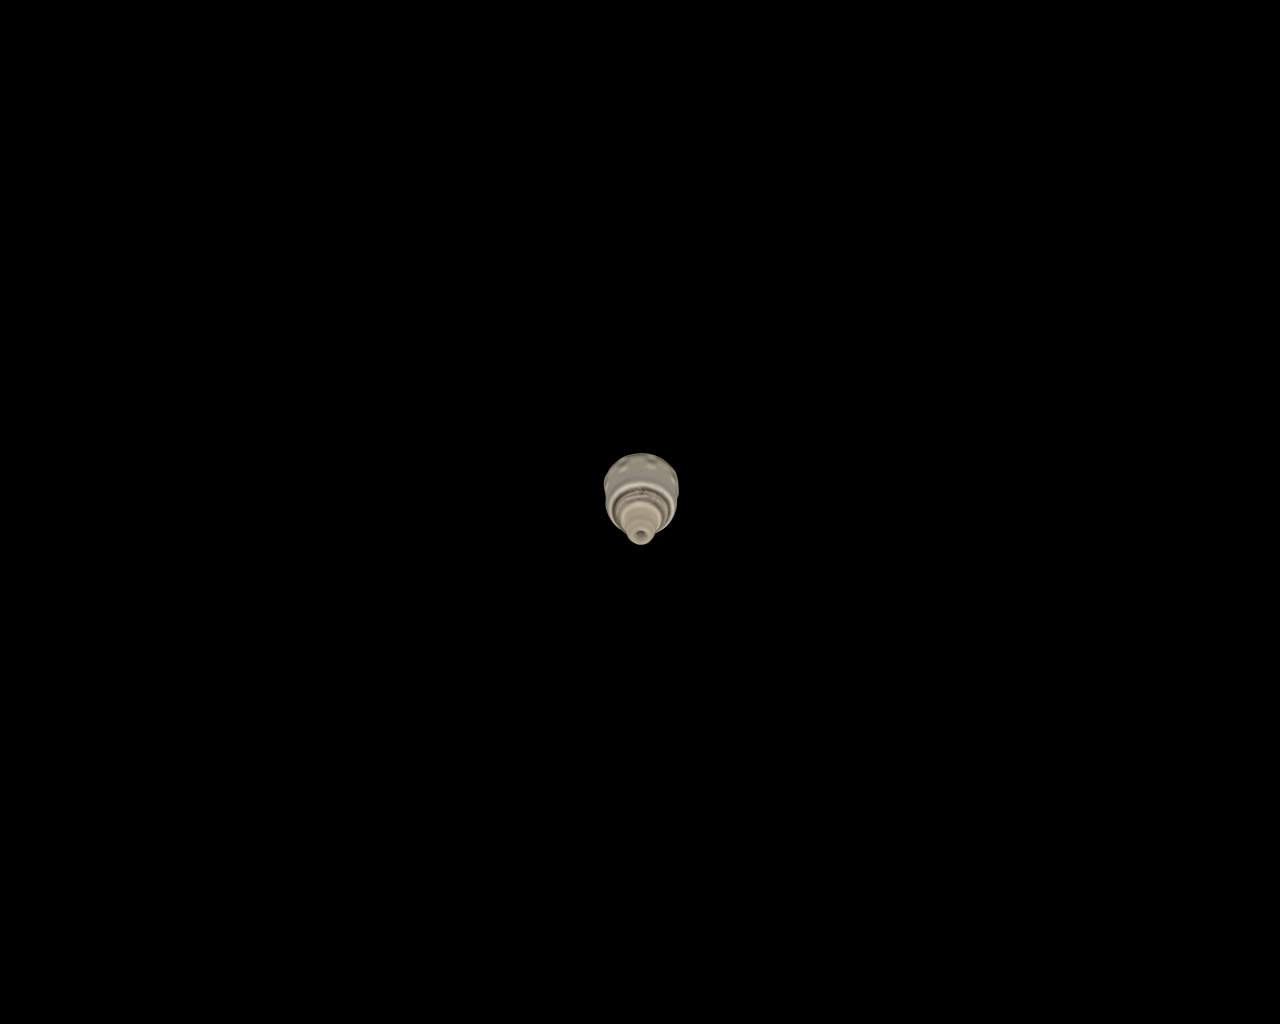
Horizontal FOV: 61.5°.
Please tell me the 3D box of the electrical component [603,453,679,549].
[{"bbox_3d":[0.001,-0.003,0.650,0.048,0.048,0.062,0,35,0],"label":"electrical component"}]
